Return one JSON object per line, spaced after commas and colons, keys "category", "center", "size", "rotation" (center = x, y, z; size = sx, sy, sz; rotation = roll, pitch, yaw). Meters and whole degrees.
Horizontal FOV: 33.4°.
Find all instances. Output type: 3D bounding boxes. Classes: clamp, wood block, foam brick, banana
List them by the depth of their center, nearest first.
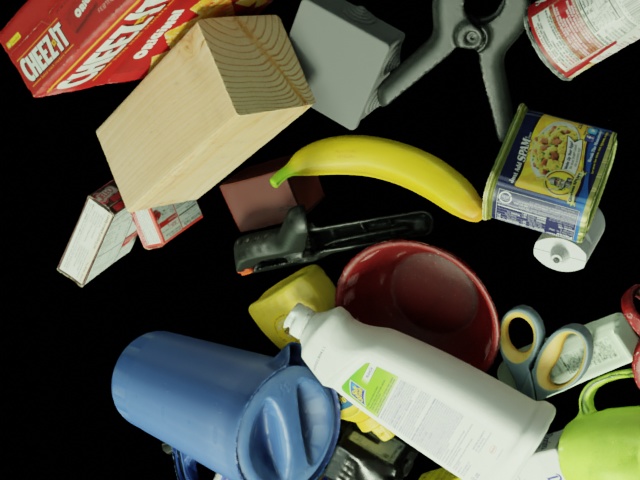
{"category": "clamp", "center": [0.133, -0.162, 0.880], "size": [0.120, 0.039, 0.172], "rotation": [21, 121, -9]}
{"category": "banana", "center": [0.057, -0.060, 0.960], "size": [0.198, 0.069, 0.037], "rotation": [9, 160, 17]}
{"category": "wood block", "center": [-0.109, -0.111, 0.966], "size": [0.207, 0.090, 0.091], "rotation": [-33, 76, 48]}
{"category": "clamp", "center": [-0.007, 0.001, 1.007], "size": [0.210, 0.164, 0.036], "rotation": [-21, 72, 55]}
{"category": "foam brick", "center": [-0.045, -0.046, 1.029], "size": [0.078, 0.051, 0.053], "rotation": [-12, 108, 32]}

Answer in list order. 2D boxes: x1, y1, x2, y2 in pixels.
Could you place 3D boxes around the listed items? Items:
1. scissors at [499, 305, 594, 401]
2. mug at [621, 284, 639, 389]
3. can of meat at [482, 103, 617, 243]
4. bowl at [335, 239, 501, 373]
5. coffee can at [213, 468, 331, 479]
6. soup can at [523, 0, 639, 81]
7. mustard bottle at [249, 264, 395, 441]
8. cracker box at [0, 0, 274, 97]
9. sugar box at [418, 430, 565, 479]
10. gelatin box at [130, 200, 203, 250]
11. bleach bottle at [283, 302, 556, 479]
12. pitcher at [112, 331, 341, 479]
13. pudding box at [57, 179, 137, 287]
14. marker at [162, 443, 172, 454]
{"category": "scissors", "center": [0.178, 0.141, 0.984], "size": [0.096, 0.016, 0.202], "rotation": [43, 127, 19]}
{"category": "mug", "center": [0.298, 0.083, 0.886], "size": [0.117, 0.081, 0.093], "rotation": [44, 126, 3]}
{"category": "can of meat", "center": [0.188, -0.054, 0.868], "size": [0.084, 0.102, 0.057], "rotation": [17, 151, 17]}
{"category": "bowl", "center": [0.098, 0.063, 1.000], "size": [0.162, 0.055, 0.162], "rotation": [13, 120, 22]}
{"category": "coffee can", "center": [-0.038, 0.279, 1.153], "size": [0.140, 0.102, 0.103], "rotation": [30, 124, 12]}
{"category": "soup can", "center": [0.216, -0.176, 0.812], "size": [0.102, 0.068, 0.068], "rotation": [-30, 97, 35]}
{"category": "mustard bottle", "center": [0.016, 0.122, 1.074], "size": [0.096, 0.058, 0.191], "rotation": [-32, 97, 40]}
{"category": "cracker box", "center": [-0.136, -0.200, 0.898], "size": [0.164, 0.213, 0.072], "rotation": [-35, 85, 36]}
{"category": "sugar box", "center": [0.185, 0.257, 1.057], "size": [0.177, 0.048, 0.093], "rotation": [-26, 97, 32]}
{"category": "gelatin box", "center": [-0.164, -0.045, 1.080], "size": [0.030, 0.073, 0.089], "rotation": [-10, 109, 33]}
{"category": "bleach bottle", "center": [0.080, 0.129, 0.971], "size": [0.251, 0.068, 0.103], "rotation": [32, 125, 12]}
{"category": "pitcher", "center": [-0.108, 0.177, 1.088], "size": [0.243, 0.149, 0.145], "rotation": [11, 135, 46]}
{"category": "pudding box", "center": [-0.220, -0.016, 1.114], "size": [0.039, 0.089, 0.114], "rotation": [35, 126, 8]}
{"category": "marker", "center": [-0.140, 0.226, 1.234], "size": [0.121, 0.020, 0.020], "rotation": [-26, 100, 35]}
